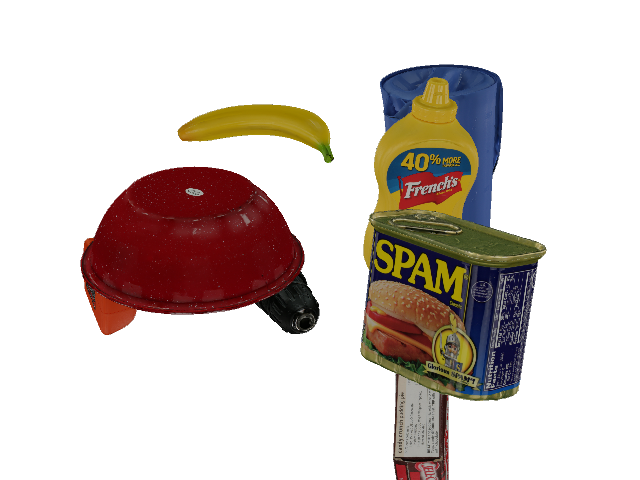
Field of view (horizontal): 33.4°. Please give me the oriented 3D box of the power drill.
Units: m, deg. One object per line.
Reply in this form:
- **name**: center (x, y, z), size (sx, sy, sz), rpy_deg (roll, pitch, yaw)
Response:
- **power drill**: center (-0.110, 0.039, 0.956), size (0.187, 0.057, 0.185), rpy_deg (-4, 25, -22)

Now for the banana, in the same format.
- **banana**: center (-0.070, -0.135, 1.266), size (0.198, 0.037, 0.069), rpy_deg (8, 40, 18)

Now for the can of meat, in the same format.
- **can of meat**: center (0.070, 0.035, 0.599), size (0.057, 0.084, 0.102), rpy_deg (-7, 19, -40)

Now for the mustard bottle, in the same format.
- **mustard bottle**: center (0.097, -0.058, 0.996), size (0.096, 0.192, 0.058), rpy_deg (2, 27, -7)

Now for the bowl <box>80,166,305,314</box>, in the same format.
- **bowl**: center (-0.091, -0.010, 0.763), size (0.162, 0.055, 0.162), rpy_deg (1, 27, -1)

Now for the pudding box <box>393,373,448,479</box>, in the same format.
- **pudding box**: center (0.074, 0.132, 0.771), size (0.039, 0.113, 0.090), rpy_deg (-2, -41, 6)

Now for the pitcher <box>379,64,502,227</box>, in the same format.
- **pitcher**: center (0.150, -0.083, 1.266), size (0.149, 0.243, 0.145), rpy_deg (-4, 25, 2)
